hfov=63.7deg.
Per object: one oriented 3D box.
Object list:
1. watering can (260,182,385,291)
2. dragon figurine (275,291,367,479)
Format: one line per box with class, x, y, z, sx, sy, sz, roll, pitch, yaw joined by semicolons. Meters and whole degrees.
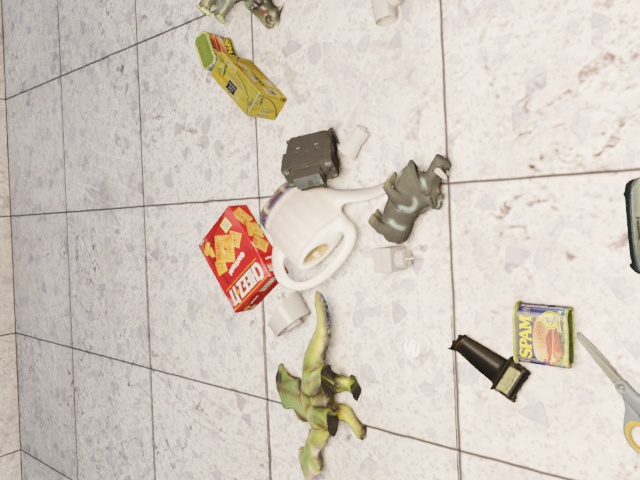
watering can;0.003;-0.055;1.096;0.345;0.103;0.227;-49;62;13
dragon figurine;-0.030;0.323;1.134;0.241;0.122;0.413;-16;81;46
